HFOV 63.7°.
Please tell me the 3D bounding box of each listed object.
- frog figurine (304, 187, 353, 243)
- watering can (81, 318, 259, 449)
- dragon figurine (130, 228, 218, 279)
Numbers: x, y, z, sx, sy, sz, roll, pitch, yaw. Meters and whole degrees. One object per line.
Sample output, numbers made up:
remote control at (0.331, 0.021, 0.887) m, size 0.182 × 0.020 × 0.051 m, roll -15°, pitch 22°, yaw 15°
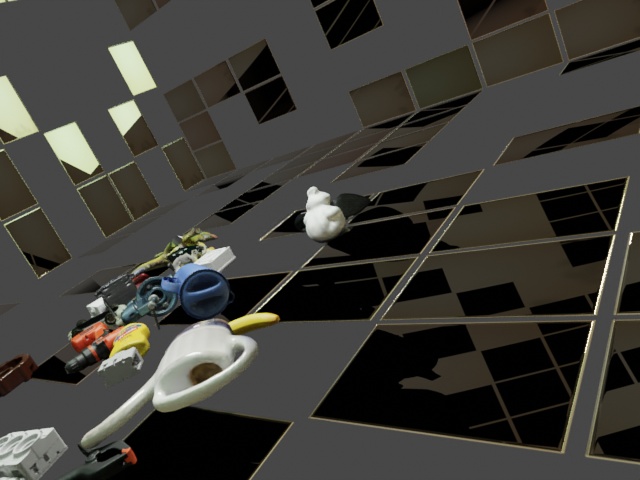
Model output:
frog figurine at (0.005, -0.077, 1.521) m, size 0.124 × 0.137 × 0.157 m, roll -37°, pitch -70°, yaw -33°
watering can at (-0.282, 0.266, 1.008) m, size 0.227 × 0.348 × 0.103 m, roll -123°, pitch 8°, yaw -74°
dragon figurine at (-0.584, 0.057, 2.032) m, size 0.415 × 0.241 × 0.122 m, roll -27°, pitch -83°, yaw -29°
